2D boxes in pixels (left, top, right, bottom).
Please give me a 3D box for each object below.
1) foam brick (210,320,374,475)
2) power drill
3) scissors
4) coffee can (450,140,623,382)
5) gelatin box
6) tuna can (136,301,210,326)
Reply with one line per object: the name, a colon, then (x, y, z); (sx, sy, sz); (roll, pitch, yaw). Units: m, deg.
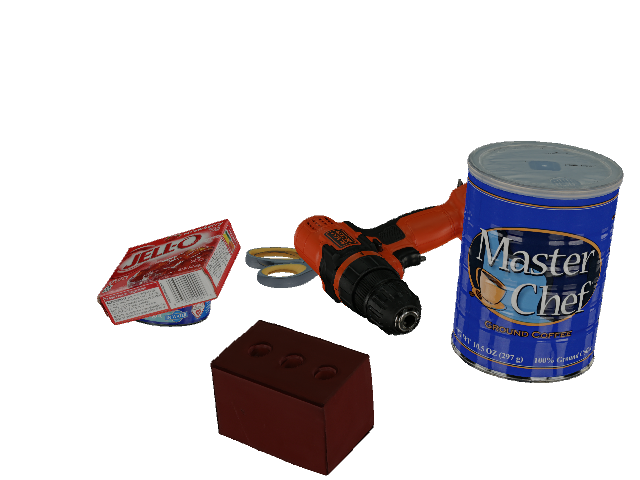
foam brick: (-0.016, 0.088, 0.608); (0.078, 0.051, 0.052); (15, 33, 28)
power drill: (0.090, 0.011, 0.932); (0.187, 0.057, 0.185); (-15, 30, -21)
scissors: (0.015, 0.031, 1.174); (0.202, 0.016, 0.096); (4, 23, 5)
coffee can: (0.147, 0.013, 0.740); (0.103, 0.140, 0.103); (2, 23, -1)
gelatin box: (-0.110, 0.022, 0.780); (0.089, 0.030, 0.073); (-15, 25, 19)
tuna can: (-0.143, 0.050, 0.984); (0.086, 0.034, 0.086); (6, 16, -2)
